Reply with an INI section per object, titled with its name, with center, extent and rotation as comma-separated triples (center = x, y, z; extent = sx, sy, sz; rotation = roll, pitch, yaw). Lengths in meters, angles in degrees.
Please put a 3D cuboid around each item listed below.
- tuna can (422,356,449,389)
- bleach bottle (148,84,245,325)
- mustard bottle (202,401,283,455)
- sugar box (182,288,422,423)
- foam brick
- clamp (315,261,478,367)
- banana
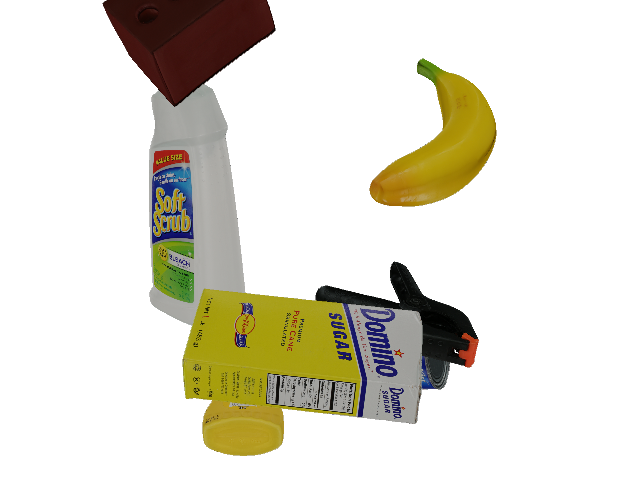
[tuna can]
center = 0.123, 0.132, 1.249
extent = 0.034, 0.086, 0.086
rotation = -5, -2, 24
[bleach bottle]
center = -0.123, -0.048, 0.993
extent = 0.067, 0.251, 0.103
rotation = -24, 32, -38
[mustard bottle]
center = -0.091, 0.191, 1.338
extent = 0.096, 0.058, 0.191
rotation = -2, 25, 2
[sugar box]
center = -0.011, 0.086, 0.816
extent = 0.176, 0.048, 0.093
rotation = 3, 34, 3
[foam brick]
center = -0.074, -0.128, 0.612
extent = 0.078, 0.053, 0.051
rotation = -39, -26, -9
[clamp]
center = 0.093, 0.070, 1.060
extent = 0.172, 0.039, 0.120
rotation = 27, 39, 31
[banana]
center = 0.084, -0.068, 0.730
extent = 0.070, 0.037, 0.197
rotation = 11, 33, 8
